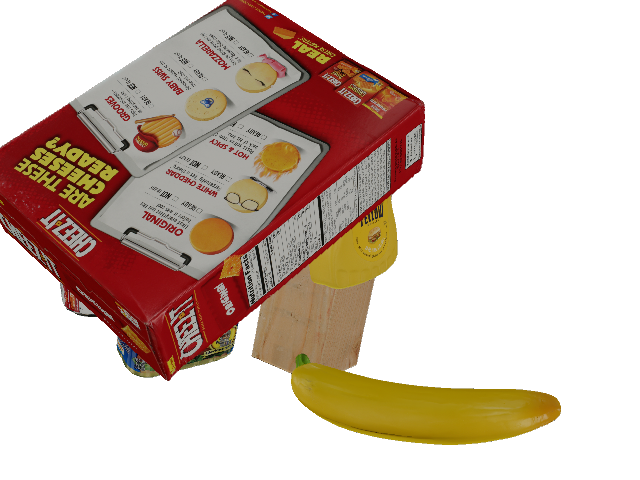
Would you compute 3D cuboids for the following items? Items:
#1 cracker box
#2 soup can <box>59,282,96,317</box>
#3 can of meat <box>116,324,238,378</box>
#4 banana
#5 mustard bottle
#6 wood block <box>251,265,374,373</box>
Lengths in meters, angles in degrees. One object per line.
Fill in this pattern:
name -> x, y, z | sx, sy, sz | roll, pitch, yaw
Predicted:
cracker box -> -0.067, -0.042, 0.642 | 0.213, 0.072, 0.164 | -40, 59, -23
soup can -> -0.227, 0.017, 1.062 | 0.068, 0.102, 0.068 | 2, 28, -1
can of meat -> -0.113, 0.058, 0.864 | 0.101, 0.084, 0.057 | -11, 44, -29
banana -> 0.056, 0.106, 0.714 | 0.198, 0.037, 0.069 | 9, 34, 26
mustard bottle -> 0.026, -0.060, 0.956 | 0.058, 0.192, 0.096 | 15, 28, 41
wood block -> 0.001, 0.035, 1.153 | 0.090, 0.206, 0.090 | 19, 18, 27
